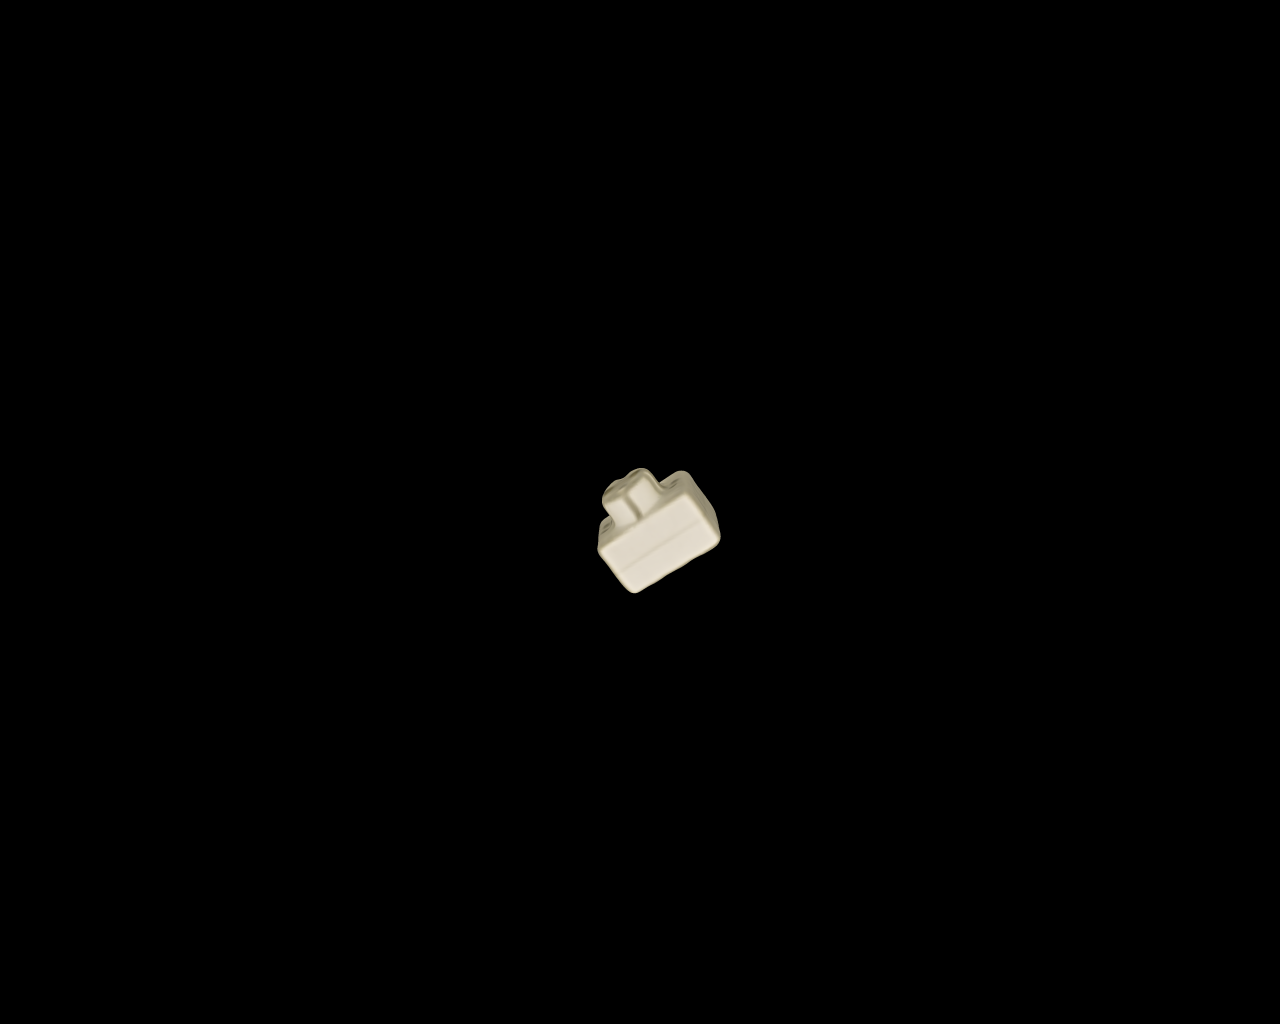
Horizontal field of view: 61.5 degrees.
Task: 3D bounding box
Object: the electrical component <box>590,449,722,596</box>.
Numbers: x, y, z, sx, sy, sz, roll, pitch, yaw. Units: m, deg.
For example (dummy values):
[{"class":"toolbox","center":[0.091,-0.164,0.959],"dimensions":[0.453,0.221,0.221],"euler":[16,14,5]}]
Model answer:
[{"class":"electrical component","center":[0.001,-0.003,0.650],"dimensions":[0.065,0.076,0.047],"euler":[-33,16,11]}]
